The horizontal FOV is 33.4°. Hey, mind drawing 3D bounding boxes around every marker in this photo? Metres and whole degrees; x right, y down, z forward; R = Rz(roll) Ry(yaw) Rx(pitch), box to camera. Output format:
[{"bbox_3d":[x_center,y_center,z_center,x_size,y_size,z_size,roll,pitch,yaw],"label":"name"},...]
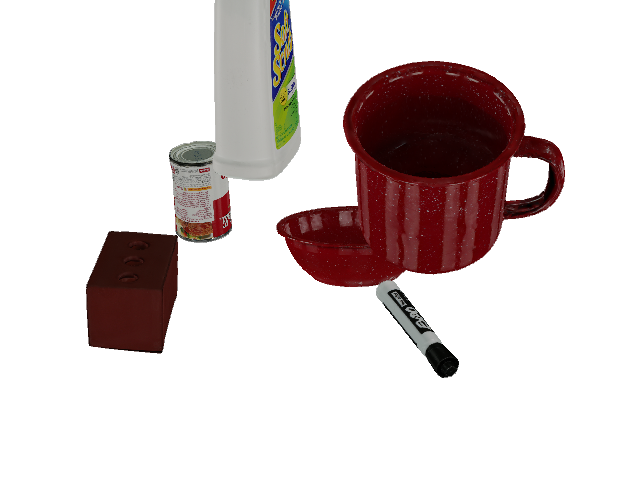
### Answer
[{"bbox_3d":[0.074,0.068,0.825,0.020,0.020,0.121,0,27,-22],"label":"marker"}]

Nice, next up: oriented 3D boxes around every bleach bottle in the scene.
[{"bbox_3d":[-0.060,-0.186,0.936,0.068,0.251,0.102,8,31,16],"label":"bleach bottle"}]

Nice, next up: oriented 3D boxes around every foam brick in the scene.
[{"bbox_3d":[-0.131,0.035,0.752,0.053,0.051,0.078,4,30,-2],"label":"foam brick"}]

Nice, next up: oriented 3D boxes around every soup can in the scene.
[{"bbox_3d":[-0.141,-0.058,1.256,0.068,0.102,0.068,-2,29,1],"label":"soup can"}]

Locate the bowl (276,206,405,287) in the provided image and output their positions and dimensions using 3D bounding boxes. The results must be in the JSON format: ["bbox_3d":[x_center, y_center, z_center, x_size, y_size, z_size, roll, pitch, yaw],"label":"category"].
[{"bbox_3d":[0.036,0.009,1.098,0.162,0.055,0.162,-1,15,0],"label":"bowl"}]

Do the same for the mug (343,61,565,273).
[{"bbox_3d":[0.072,-0.036,0.577,0.117,0.093,0.081,2,-40,6],"label":"mug"}]
